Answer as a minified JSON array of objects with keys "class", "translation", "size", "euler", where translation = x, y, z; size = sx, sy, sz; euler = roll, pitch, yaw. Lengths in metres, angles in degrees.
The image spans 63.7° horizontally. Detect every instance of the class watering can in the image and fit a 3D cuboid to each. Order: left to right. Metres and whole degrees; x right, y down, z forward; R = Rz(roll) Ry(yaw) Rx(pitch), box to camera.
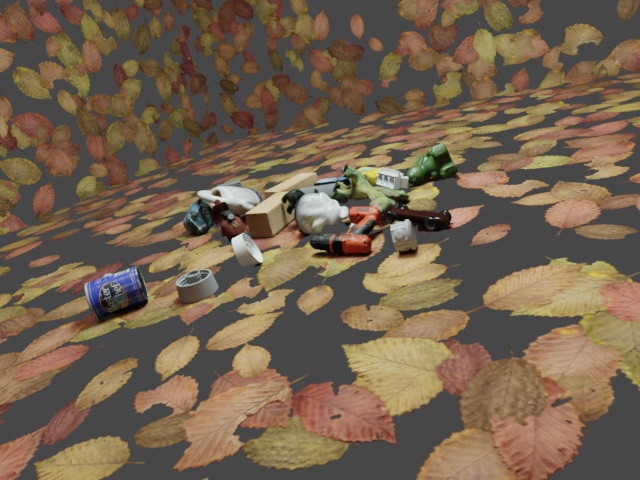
[{"class":"watering can","translation":[-0.303,-0.140,1.923],"size":[0.349,0.103,0.225],"euler":[17,12,38]}]

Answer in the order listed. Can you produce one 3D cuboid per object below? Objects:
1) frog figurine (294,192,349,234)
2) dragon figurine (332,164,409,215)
[{"class":"frog figurine","translation":[0.005,-0.081,1.608],"size":[0.159,0.140,0.120],"euler":[6,-30,26]},{"class":"dragon figurine","translation":[0.172,-0.167,1.702],"size":[0.243,0.120,0.417],"euler":[19,21,-1]}]
